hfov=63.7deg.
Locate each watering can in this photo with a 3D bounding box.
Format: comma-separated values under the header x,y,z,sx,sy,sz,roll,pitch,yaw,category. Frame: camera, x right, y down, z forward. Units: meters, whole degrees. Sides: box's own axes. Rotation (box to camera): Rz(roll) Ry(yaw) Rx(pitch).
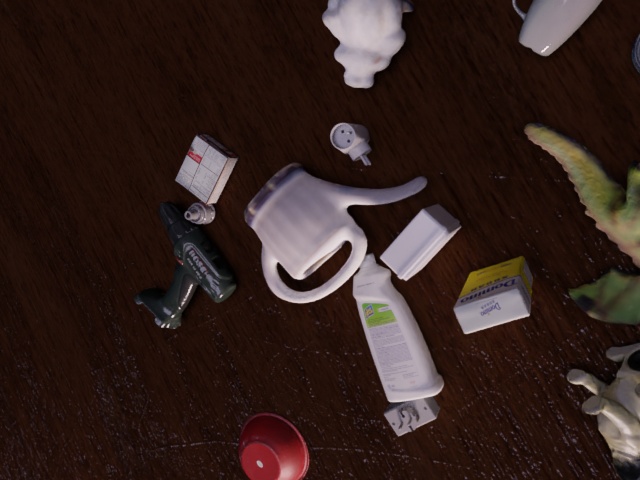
x,y,z,sx,sy,sz,roll,pitch,yaw,category
0.003,-0.045,0.889,0.226,0.105,0.343,48,114,11,watering can

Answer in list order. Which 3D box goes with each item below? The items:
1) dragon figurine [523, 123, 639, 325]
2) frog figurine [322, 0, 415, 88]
x,y,z,sx,sy,sz,roll,pitch,yaw,category
0.438,0.016,0.721,0.414,0.123,0.238,32,118,26,dragon figurine
0.065,-0.329,0.818,0.137,0.123,0.159,23,96,-1,frog figurine
